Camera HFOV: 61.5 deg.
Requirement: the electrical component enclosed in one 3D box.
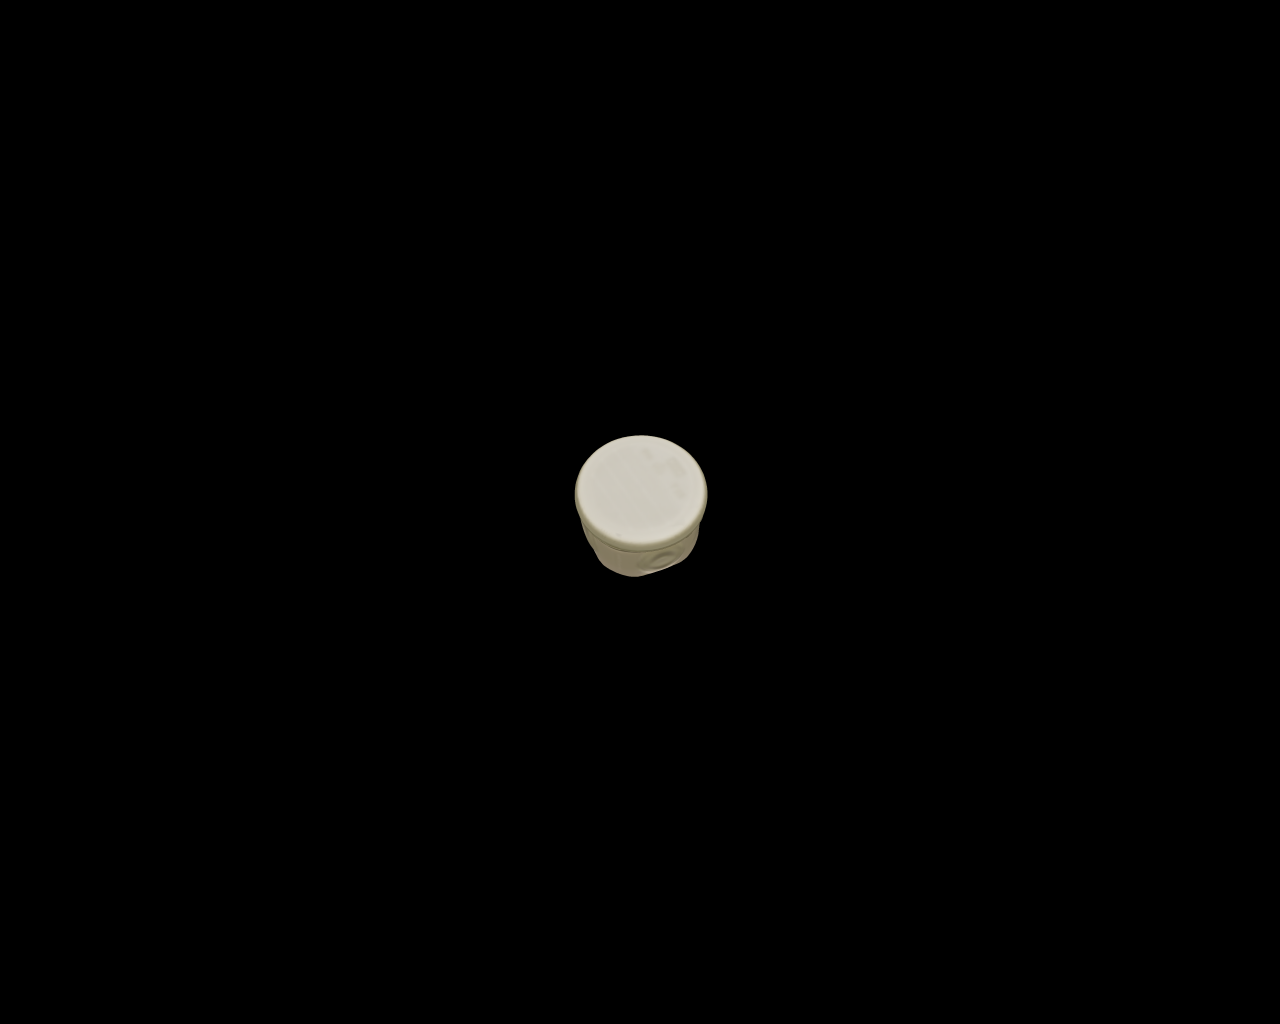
[{"bbox_3d":[0.001,-0.003,0.650,0.080,0.080,0.051,0,-30,0],"label":"electrical component"}]
